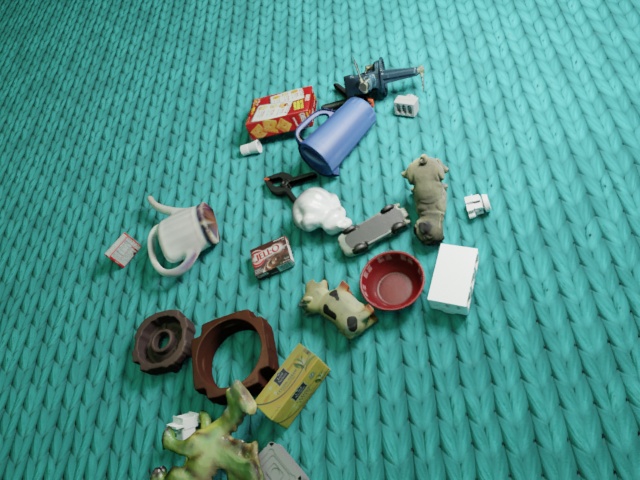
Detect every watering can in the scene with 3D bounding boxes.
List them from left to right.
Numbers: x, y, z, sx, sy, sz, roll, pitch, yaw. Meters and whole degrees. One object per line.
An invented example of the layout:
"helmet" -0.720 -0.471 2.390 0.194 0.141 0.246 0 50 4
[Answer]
"watering can" -0.423 -0.046 1.554 0.224 0.102 0.355 -24 53 2

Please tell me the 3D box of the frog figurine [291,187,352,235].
"frog figurine" 0.004 -0.071 1.414 0.139 0.120 0.161 -32 40 -26

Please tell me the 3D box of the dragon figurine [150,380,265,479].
"dragon figurine" -0.231 0.508 1.104 0.242 0.121 0.415 1 73 33
